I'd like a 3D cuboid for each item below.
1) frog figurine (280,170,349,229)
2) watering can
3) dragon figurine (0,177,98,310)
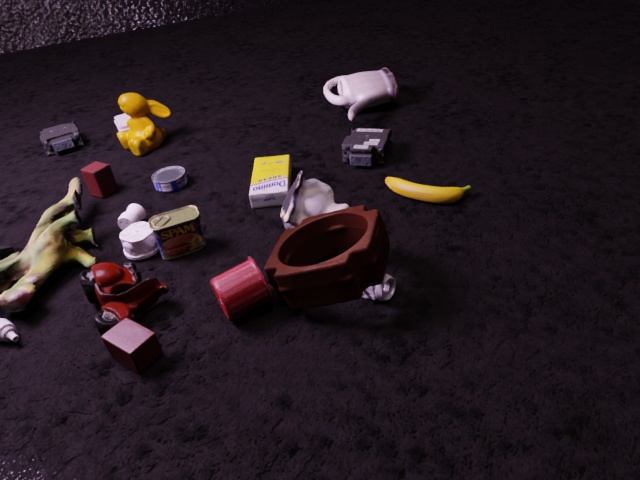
[{"bbox_3d":[0.003,-0.055,1.085,0.159,0.141,0.120,23,-38,-15],"label":"frog figurine"},{"bbox_3d":[0.136,-0.442,1.570,0.225,0.101,0.355,-12,35,-7],"label":"watering can"},{"bbox_3d":[-0.610,0.007,1.101,0.244,0.119,0.417,-26,38,-11],"label":"dragon figurine"}]
